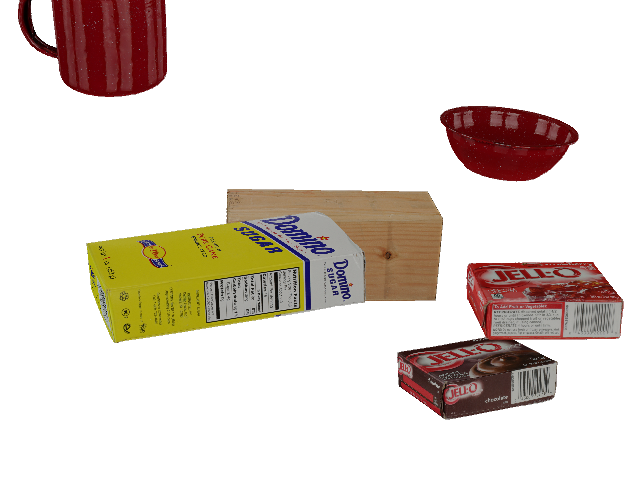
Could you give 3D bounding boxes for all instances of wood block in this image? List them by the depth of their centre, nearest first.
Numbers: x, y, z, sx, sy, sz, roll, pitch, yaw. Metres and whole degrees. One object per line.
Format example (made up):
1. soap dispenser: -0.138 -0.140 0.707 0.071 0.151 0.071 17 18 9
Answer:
1. wood block: 0.009 0.004 1.065 0.206 0.091 0.090 1 20 -5

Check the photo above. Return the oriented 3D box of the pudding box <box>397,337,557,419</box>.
1. pudding box: 0.136 0.117 0.935 0.113 0.039 0.090 -5 14 -21

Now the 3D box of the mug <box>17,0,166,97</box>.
1. mug: -0.168 -0.160 0.797 0.117 0.081 0.093 4 32 3

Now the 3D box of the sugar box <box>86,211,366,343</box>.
1. sugar box: -0.066 0.021 0.738 0.176 0.048 0.093 -11 24 -17

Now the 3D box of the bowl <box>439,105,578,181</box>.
1. bowl: 0.217 -0.111 1.253 0.162 0.055 0.162 5 23 -2

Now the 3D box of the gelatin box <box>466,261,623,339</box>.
1. gelatin box: 0.145 0.038 0.703 0.089 0.030 0.073 0 18 -1
